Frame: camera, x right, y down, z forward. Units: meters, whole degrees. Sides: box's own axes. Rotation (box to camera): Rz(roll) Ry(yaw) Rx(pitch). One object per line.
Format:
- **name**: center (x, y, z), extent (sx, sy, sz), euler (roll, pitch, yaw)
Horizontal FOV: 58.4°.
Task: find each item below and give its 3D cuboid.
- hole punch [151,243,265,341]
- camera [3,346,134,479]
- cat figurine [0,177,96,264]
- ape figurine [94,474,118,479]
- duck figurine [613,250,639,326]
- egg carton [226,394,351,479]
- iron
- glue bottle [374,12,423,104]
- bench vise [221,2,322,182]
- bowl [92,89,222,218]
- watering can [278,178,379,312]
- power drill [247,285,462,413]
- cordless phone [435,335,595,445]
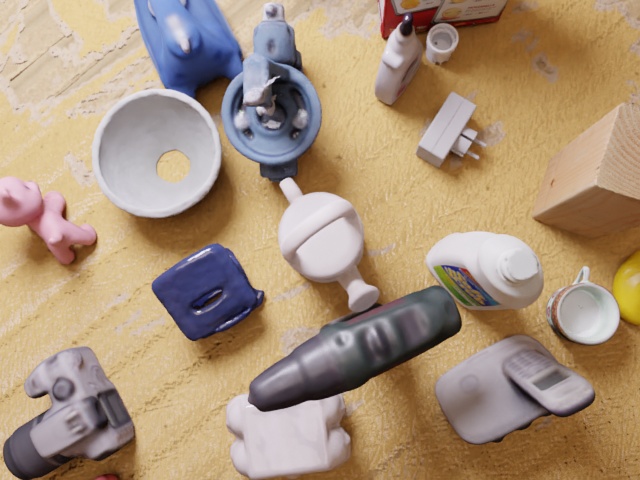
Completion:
- **hole punch**: center (-0.138, 0.067, 0.719), extent (0.108, 0.091, 0.101), euler (-32, 83, 0)
- **camera**: center (-0.327, 0.224, 0.708), extent (0.137, 0.101, 0.143), euler (-31, 83, 0)
- **cat figurine**: center (-0.367, -0.031, 0.729), extent (0.127, 0.118, 0.067), euler (42, 88, 7)
- **ape figurine**: center (-0.276, 0.330, 0.698), extent (0.076, 0.092, 0.078), euler (11, 85, 5)
- **duck figurine**: center (0.410, 0.054, 0.692), extent (0.077, 0.086, 0.104), euler (26, 86, 6)
- **egg carton**: center (-0.039, 0.237, 0.706), extent (0.150, 0.069, 0.107), euler (-9, 83, 2)
- **iron**: center (-0.199, -0.311, 0.738), extent (0.118, 0.141, 0.258), euler (-28, 83, 0)
- **glue bottle**: center (0.099, -0.227, 0.696), extent (0.037, 0.173, 0.078), euler (31, 86, 6)
- **bench vise**: center (-0.071, -0.188, 0.678), extent (0.121, 0.220, 0.207), euler (-18, 83, 1)
- **bowl**: center (-0.204, -0.106, 0.749), extent (0.167, 0.075, 0.167), euler (0, 84, 3)
- **watering can**: center (0.008, 0.001, 0.666), extent (0.172, 0.194, 0.101), euler (34, 87, 6)
- **power drill**: center (0.041, 0.121, 0.644), extent (0.229, 0.208, 0.075), euler (-25, 83, 0)
- **cordless phone**: center (0.214, 0.175, 0.640), extent (0.147, 0.185, 0.094), euler (-32, 83, 0)
